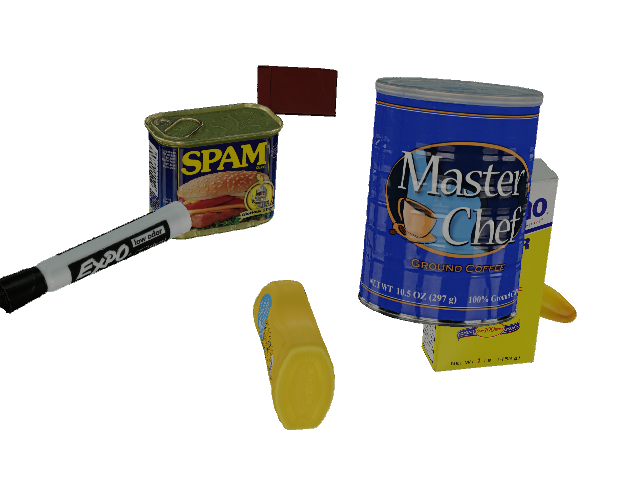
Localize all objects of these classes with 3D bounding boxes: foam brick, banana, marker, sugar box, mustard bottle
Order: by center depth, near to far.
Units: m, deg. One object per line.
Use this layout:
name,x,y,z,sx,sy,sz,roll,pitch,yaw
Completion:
marker,-0.124,0.008,0.581,0.120,0.020,0.020,-27,15,-33
sugar box,0.138,0.022,0.885,0.093,0.176,0.048,-5,31,-10
mustard bottle,-0.032,0.094,1.054,0.058,0.096,0.192,-4,28,-10
banana,0.164,0.050,1.102,0.198,0.037,0.069,7,42,12
foam brick,-0.026,-0.163,1.163,0.078,0.051,0.053,0,11,-18

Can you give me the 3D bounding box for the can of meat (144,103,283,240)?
can of meat,-0.082,-0.053,0.822,0.102,0.084,0.057,-10,32,-24

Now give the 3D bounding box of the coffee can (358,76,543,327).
coffee can,0.080,-0.027,0.670,0.103,0.140,0.103,4,13,-1
